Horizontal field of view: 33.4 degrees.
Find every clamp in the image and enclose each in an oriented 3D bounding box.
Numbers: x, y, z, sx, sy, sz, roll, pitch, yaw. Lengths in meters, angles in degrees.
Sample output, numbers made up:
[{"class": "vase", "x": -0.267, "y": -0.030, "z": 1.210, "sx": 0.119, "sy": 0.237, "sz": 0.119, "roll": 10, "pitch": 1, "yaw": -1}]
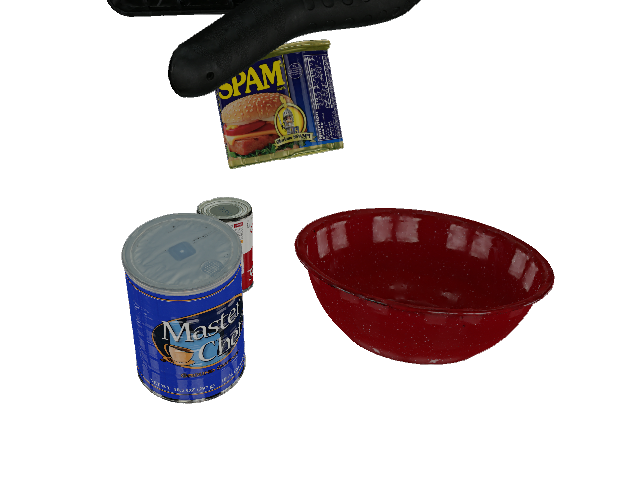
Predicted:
[{"class": "clamp", "x": -0.013, "y": -0.115, "z": 0.511, "sx": 0.171, "sy": 0.039, "sz": 0.120, "roll": -15, "pitch": 44, "yaw": -8}]

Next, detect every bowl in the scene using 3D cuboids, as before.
[{"class": "bowl", "x": 0.062, "y": 0.033, "z": 0.672, "sx": 0.162, "sy": 0.055, "sz": 0.162, "roll": 5, "pitch": 22, "yaw": -2}]

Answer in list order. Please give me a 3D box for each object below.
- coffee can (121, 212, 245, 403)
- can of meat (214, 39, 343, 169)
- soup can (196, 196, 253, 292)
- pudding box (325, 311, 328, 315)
[{"class": "coffee can", "x": -0.119, "y": 0.061, "z": 0.954, "sx": 0.103, "sy": 0.140, "sz": 0.103, "roll": 1, "pitch": 40, "yaw": -1}, {"class": "can of meat", "x": -0.035, "y": -0.105, "z": 0.836, "sx": 0.102, "sy": 0.084, "sz": 0.057, "roll": -7, "pitch": 5, "yaw": 39}, {"class": "soup can", "x": -0.115, "y": 0.007, "z": 1.285, "sx": 0.068, "sy": 0.102, "sz": 0.068, "roll": 1, "pitch": 26, "yaw": -1}, {"class": "pudding box", "x": 0.063, "y": 0.033, "z": 1.073, "sx": 0.113, "sy": 0.039, "sz": 0.090, "roll": -12, "pitch": -30, "yaw": -25}]
